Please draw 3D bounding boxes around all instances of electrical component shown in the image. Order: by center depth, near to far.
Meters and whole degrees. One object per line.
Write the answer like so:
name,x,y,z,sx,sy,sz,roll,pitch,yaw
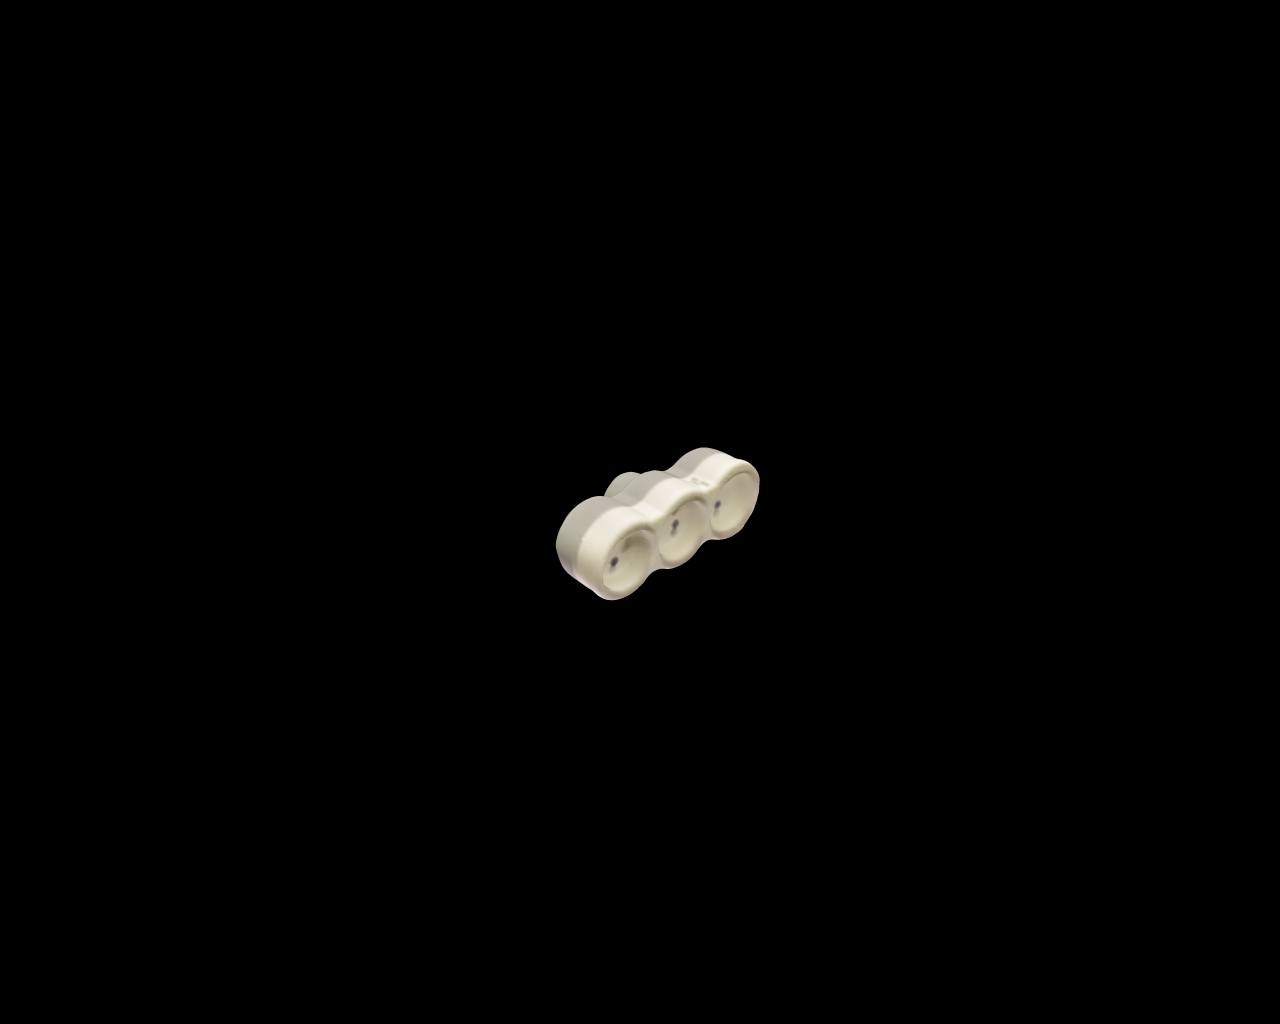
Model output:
electrical component,0.001,-0.003,0.650,0.138,0.052,0.074,-27,42,-36
